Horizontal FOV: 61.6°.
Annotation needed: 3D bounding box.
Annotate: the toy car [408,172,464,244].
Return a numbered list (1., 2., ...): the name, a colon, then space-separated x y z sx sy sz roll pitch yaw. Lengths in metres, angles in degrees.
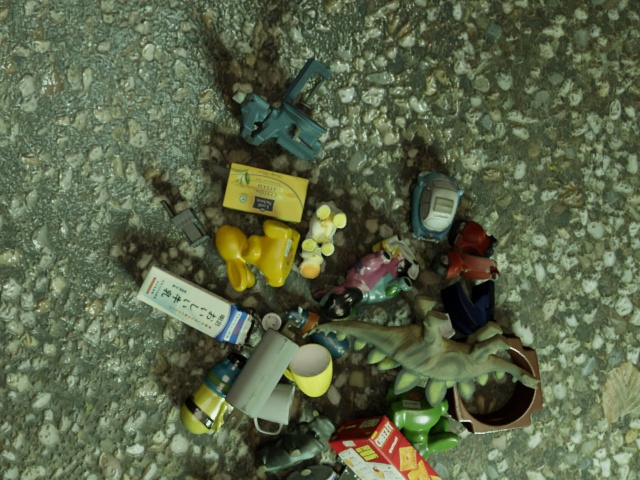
1. toy car: 0.256 -0.077 1.185 0.109 0.103 0.161 13 84 -5

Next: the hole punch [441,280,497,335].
1. hole punch: 0.322 0.148 1.172 0.092 0.142 0.116 4 74 -8

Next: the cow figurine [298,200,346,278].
1. cow figurine: -0.005 -0.003 1.167 0.068 0.098 0.167 21 104 -11

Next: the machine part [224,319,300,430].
1. machine part: -0.118 0.267 1.089 0.079 0.079 0.243 32 76 -4

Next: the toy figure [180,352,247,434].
1. toy figure: -0.220 0.319 1.127 0.089 0.082 0.180 32 86 -8

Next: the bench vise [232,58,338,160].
1. bench vise: -0.060 -0.292 1.141 0.223 0.129 0.240 36 102 -11

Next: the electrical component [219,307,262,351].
1. electrical component: -0.169 0.193 1.158 0.078 0.045 0.102 10 83 23

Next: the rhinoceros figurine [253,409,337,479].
1. rhinoceros figurine: -0.051 0.435 1.131 0.190 0.112 0.073 -32 108 5

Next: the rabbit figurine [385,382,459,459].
1. rabbit figurine: 0.211 0.408 1.167 0.159 0.121 0.170 1 109 -5

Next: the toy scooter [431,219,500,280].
1. toy scooter: 0.332 0.030 1.157 0.135 0.075 0.184 19 45 24

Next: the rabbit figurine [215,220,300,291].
1. rabbit figurine: -0.144 0.027 1.147 0.173 0.122 0.162 16 95 9

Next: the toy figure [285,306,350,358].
1. toy figure: -0.009 0.197 1.167 0.154 0.058 0.064 37 82 0

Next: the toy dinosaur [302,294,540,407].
1. toy dinosaur: 0.205 0.220 1.081 0.472 0.105 0.198 20 105 5

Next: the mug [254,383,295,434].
1. mug: -0.114 0.352 1.143 0.107 0.081 0.109 10 94 6

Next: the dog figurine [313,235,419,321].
1. dog figurine: 0.092 0.096 1.166 0.219 0.191 0.108 -35 95 28

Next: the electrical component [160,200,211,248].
1. electrical component: -0.285 -0.042 1.140 0.048 0.075 0.119 -32 89 -6

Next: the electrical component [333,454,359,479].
1. electrical component: 0.065 0.514 1.178 0.094 0.021 0.063 33 84 -4

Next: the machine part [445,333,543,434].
1. machine part: 0.376 0.313 1.190 0.201 0.087 0.201 -7 90 -6

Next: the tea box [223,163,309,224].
1. tea box: -0.117 -0.099 1.162 0.170 0.068 0.098 10 86 -7
